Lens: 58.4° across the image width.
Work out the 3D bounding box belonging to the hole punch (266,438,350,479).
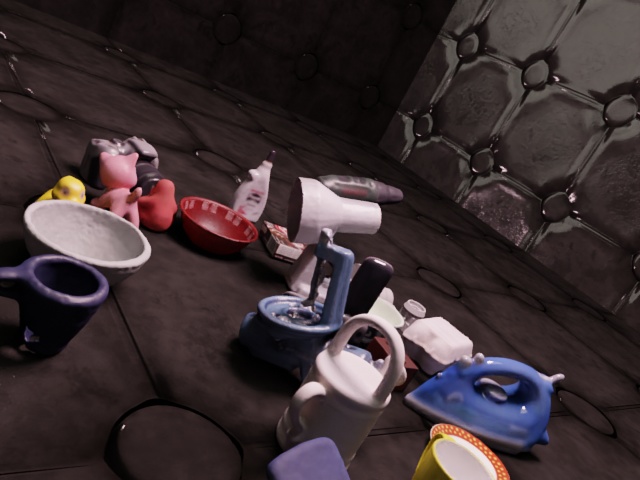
[{"bbox_3d":[-0.006,0.259,0.555,0.100,0.091,0.109,39,20,29],"label":"hole punch"}]

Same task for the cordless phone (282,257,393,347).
[{"bbox_3d":[0.022,0.090,0.909,0.148,0.185,0.094,25,18,-12],"label":"cordless phone"}]

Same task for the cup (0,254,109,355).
[{"bbox_3d":[-0.300,0.075,0.617,0.118,0.095,0.091,13,23,-40],"label":"cup"}]

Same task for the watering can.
[{"bbox_3d":[0.036,0.174,0.686,0.100,0.194,0.173,33,18,15],"label":"watering can"}]

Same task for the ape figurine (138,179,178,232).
[{"bbox_3d":[-0.288,-0.067,1.033,0.078,0.092,0.076,18,20,-29],"label":"ape figurine"}]

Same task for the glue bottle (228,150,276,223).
[{"bbox_3d":[-0.140,-0.123,1.276,0.078,0.173,0.037,13,23,-40],"label":"glue bottle"}]

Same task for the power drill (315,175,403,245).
[{"bbox_3d":[0.064,-0.058,1.344,0.230,0.208,0.075,16,21,-34],"label":"power drill"}]

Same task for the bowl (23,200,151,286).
[{"bbox_3d":[-0.322,0.017,0.777,0.167,0.074,0.167,26,18,-9],"label":"bowl"}]

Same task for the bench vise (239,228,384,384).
[{"bbox_3d":[0.013,0.106,0.794,0.207,0.219,0.121,28,18,-1],"label":"bench vise"}]

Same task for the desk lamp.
[{"bbox_3d":[0.010,0.004,1.084,0.204,0.213,0.117,21,19,-22],"label":"desk lamp"}]

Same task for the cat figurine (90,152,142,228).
[{"bbox_3d":[-0.341,-0.094,0.985,0.067,0.117,0.127,8,26,-47],"label":"cat figurine"}]

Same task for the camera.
[{"bbox_3d":[-0.359,-0.134,1.096,0.144,0.101,0.136,7,28,-49],"label":"camera"}]

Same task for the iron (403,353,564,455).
[{"bbox_3d":[0.276,0.246,0.935,0.259,0.141,0.118,21,19,-21],"label":"iron"}]

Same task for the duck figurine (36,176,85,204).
[{"bbox_3d":[-0.386,-0.057,0.866,0.078,0.086,0.104,11,25,-44],"label":"duck figurine"}]

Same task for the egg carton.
[{"bbox_3d":[0.225,0.202,1.098,0.107,0.069,0.151,39,21,31],"label":"egg carton"}]
